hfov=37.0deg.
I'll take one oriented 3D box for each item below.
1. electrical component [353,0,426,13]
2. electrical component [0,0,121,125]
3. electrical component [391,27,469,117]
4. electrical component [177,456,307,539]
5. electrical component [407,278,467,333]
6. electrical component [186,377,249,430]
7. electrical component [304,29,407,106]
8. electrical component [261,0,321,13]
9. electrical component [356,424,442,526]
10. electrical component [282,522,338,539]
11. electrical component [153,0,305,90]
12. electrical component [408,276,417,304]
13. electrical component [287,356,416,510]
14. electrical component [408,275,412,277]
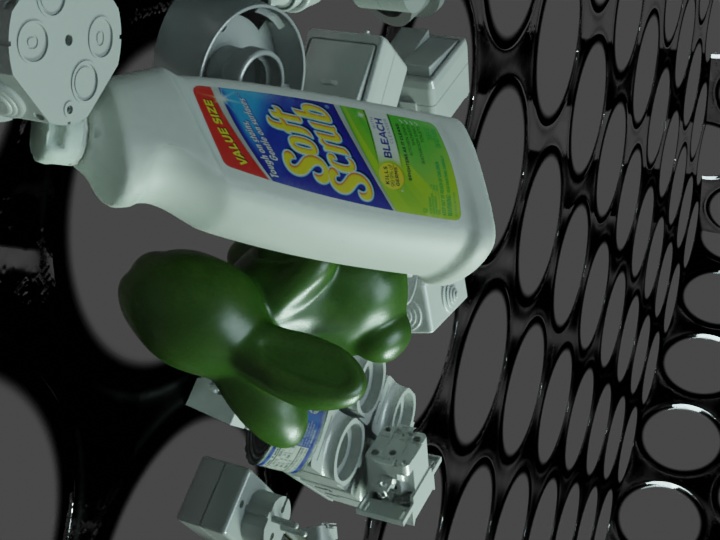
[{"bbox_3d":[0.032,-0.223,0.651,0.052,0.074,0.138,-52,145,-47],"label":"electrical component"},{"bbox_3d":[-0.147,-0.103,0.471,0.080,0.051,0.080,12,90,-67],"label":"electrical component"},{"bbox_3d":[0.045,-0.153,0.882,0.096,0.062,0.061,-55,148,-44],"label":"electrical component"},{"bbox_3d":[-0.073,0.169,0.741,0.065,0.077,0.047,62,44,-56],"label":"electrical component"},{"bbox_3d":[0.035,0.016,0.895,0.100,0.100,0.048,-38,122,-57],"label":"electrical component"},{"bbox_3d":[-0.081,0.074,0.720,0.055,0.048,0.066,-67,156,-7],"label":"electrical component"},{"bbox_3d":[-0.010,-0.130,0.764,0.061,0.062,0.096,35,69,-65],"label":"electrical component"},{"bbox_3d":[-0.046,-0.182,0.693,0.061,0.035,0.035,-46,141,-49],"label":"electrical component"},{"bbox_3d":[0.031,0.163,0.868,0.081,0.042,0.063,-50,143,-49],"label":"electrical component"},{"bbox_3d":[-0.041,0.236,0.861,0.042,0.081,0.063,39,42,-65],"label":"electrical component"},{"bbox_3d":[-0.080,-0.117,0.636,0.099,0.064,0.099,-31,132,-43],"label":"electrical component"},{"bbox_3d":[0.000,0.000,0.827,0.043,0.081,0.043,8,90,-71],"label":"electrical component"},{"bbox_3d":[-0.012,0.128,0.885,0.186,0.060,0.105,53,53,-61],"label":"electrical component"},{"bbox_3d":[-0.011,-0.032,0.777,0.061,0.096,0.061,-96,-179,-57],"label":"electrical component"}]
